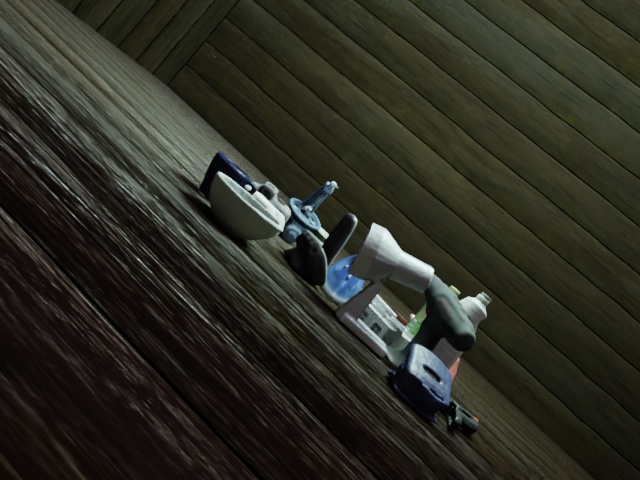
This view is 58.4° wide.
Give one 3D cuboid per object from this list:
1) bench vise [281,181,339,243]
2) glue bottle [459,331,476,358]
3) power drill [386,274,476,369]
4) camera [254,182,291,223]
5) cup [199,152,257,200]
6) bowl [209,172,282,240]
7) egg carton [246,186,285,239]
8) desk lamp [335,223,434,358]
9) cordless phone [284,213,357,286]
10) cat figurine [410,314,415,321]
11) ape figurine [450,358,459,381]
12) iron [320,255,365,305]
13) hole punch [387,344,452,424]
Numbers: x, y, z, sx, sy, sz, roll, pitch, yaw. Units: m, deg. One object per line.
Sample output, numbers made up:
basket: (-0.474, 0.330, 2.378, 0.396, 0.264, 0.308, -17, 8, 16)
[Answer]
bench vise: (-0.046, -0.103, 1.694, 0.122, 0.219, 0.206, 40, 5, -32)
glue bottle: (0.390, 0.326, 1.659, 0.037, 0.173, 0.078, 43, 4, 21)
power drill: (0.232, 0.196, 1.266, 0.076, 0.208, 0.229, 40, 5, -32)
camera: (-0.145, -0.100, 1.560, 0.143, 0.100, 0.137, 42, 4, -6)
cup: (-0.204, -0.120, 1.241, 0.118, 0.095, 0.091, 41, 4, -16)
bowl: (-0.157, -0.052, 1.115, 0.167, 0.074, 0.167, 42, 4, -3)
egg carton: (-0.155, -0.072, 1.394, 0.150, 0.069, 0.107, 44, 4, 28)
desk lamp: (0.125, 0.100, 1.218, 0.203, 0.213, 0.118, 42, 4, 1)
cordless phone: (0.012, 0.005, 1.353, 0.094, 0.185, 0.147, 40, 4, -30)
cat figurine: (0.288, 0.275, 1.611, 0.127, 0.117, 0.067, 44, 4, 30)
ape figurine: (0.335, 0.343, 1.524, 0.078, 0.092, 0.076, 41, 4, -11)
iron: (0.080, 0.086, 1.456, 0.118, 0.141, 0.258, 42, 4, 2)
hole punch: (0.191, 0.258, 1.042, 0.109, 0.091, 0.101, 42, 4, -7)
